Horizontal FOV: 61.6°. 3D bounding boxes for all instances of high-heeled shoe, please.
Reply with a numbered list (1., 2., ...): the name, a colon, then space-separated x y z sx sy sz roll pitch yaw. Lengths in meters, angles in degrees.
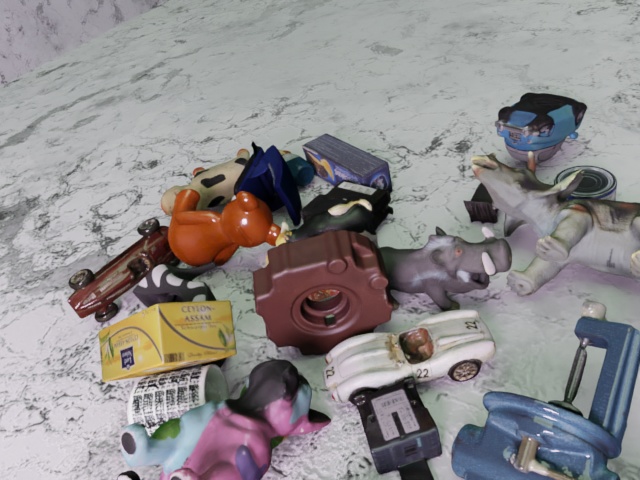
1. high-heeled shoe: -0.210 0.111 0.766 0.145 0.086 0.249 -22 34 2

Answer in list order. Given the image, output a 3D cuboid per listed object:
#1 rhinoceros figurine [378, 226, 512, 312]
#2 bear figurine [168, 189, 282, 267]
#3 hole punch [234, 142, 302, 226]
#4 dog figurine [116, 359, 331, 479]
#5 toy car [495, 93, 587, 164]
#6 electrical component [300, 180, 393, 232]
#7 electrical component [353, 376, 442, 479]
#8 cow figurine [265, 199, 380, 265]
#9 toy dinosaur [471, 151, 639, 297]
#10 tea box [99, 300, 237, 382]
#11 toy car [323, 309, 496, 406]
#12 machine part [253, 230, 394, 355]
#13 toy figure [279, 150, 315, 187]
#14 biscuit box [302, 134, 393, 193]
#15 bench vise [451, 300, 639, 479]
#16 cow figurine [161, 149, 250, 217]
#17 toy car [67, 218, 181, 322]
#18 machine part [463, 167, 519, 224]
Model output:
1. rhinoceros figurine: 0.150 0.033 0.696 0.190 0.112 0.073 -7 35 27
2. bear figurine: -0.148 -0.033 0.856 0.196 0.120 0.132 -24 35 28
3. hole punch: -0.076 -0.093 0.934 0.092 0.142 0.116 2 54 26
4. dog figurine: -0.087 0.225 0.557 0.109 0.191 0.219 20 18 35
5. toy car: 0.359 -0.177 0.886 0.162 0.102 0.109 -30 40 -34
6. electrical component: 0.037 -0.036 0.872 0.115 0.058 0.134 18 49 41
7. electrical component: 0.084 0.206 0.551 0.075 0.047 0.119 -17 35 2
8. cow figurine: -0.002 -0.001 0.757 0.167 0.098 0.068 -14 43 0
9. toy dinosaur: 0.373 -0.001 0.654 0.405 0.131 0.192 20 50 31
10. tea box: -0.186 0.122 0.643 0.098 0.068 0.170 4 -19 -44
11. toy car: 0.101 0.135 0.627 0.202 0.056 0.074 -15 37 2
12. machine part: 0.005 0.071 0.659 0.179 0.179 0.056 -14 40 4
13. toy figure: -0.069 -0.148 1.060 0.064 0.057 0.155 5 18 -40
14. biscuit box: 0.047 -0.134 0.991 0.063 0.059 0.203 -30 38 -19
15. bench vise: 0.238 0.164 0.468 0.224 0.128 0.240 -1 54 50
16. cow figurine: -0.208 -0.093 1.022 0.195 0.085 0.127 -21 29 -1
17. toy car: -0.311 0.049 0.872 0.053 0.089 0.202 12 44 39
18. machine part: 0.280 -0.077 0.845 0.084 0.039 0.139 23 51 34
